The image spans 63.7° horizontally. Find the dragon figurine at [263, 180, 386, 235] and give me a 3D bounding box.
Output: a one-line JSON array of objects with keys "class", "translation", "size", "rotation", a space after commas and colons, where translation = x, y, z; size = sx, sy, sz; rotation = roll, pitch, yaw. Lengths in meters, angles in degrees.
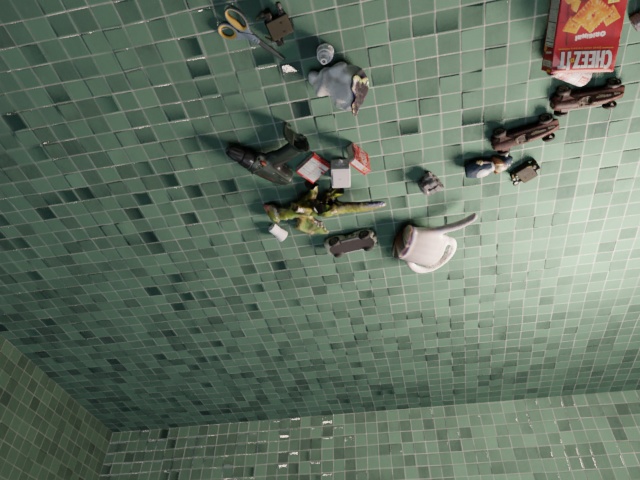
[{"class": "dragon figurine", "translation": [0.005, -0.090, 1.798], "size": [0.410, 0.125, 0.238], "rotation": [8, 153, -5]}]

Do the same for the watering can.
[{"class": "watering can", "translation": [0.396, -0.001, 1.854], "size": [0.224, 0.106, 0.340], "rotation": [14, 134, -13]}]

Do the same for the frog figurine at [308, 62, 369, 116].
[{"class": "frog figurine", "translation": [0.051, -0.433, 1.444], "size": [0.161, 0.124, 0.134], "rotation": [25, 154, 28]}]
